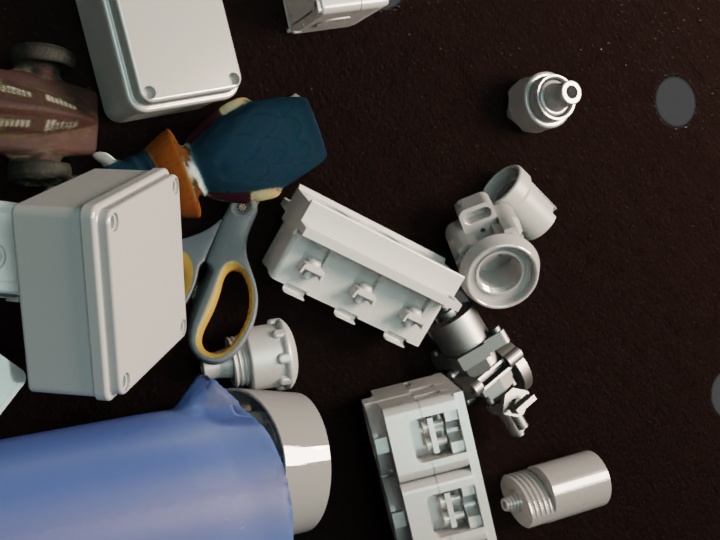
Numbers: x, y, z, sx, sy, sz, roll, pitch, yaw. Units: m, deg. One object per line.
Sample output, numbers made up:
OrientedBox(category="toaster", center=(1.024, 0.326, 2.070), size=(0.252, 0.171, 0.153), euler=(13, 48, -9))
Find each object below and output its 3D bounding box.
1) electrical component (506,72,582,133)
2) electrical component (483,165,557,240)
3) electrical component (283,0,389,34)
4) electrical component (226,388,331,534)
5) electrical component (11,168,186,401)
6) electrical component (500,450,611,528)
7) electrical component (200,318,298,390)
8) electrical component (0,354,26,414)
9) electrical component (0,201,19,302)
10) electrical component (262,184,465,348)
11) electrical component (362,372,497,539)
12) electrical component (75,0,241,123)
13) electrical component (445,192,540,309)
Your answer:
OrientedBox(category="electrical component", center=(0.141, -0.127, 0.804), size=(0.043, 0.062, 0.043), euler=(1, 87, -24))
OrientedBox(category="electrical component", center=(0.120, -0.049, 0.805), size=(0.046, 0.040, 0.040), euler=(40, 73, -23))
OrientedBox(category="electrical component", center=(-0.021, -0.217, 0.736), size=(0.061, 0.062, 0.096), euler=(-14, 93, -25))
OrientedBox(category="electrical component", center=(-0.063, 0.124, 0.687), size=(0.064, 0.099, 0.099), euler=(1, 87, -30))
OrientedBox(category="electrical component", center=(-0.145, 0.004, 0.614), size=(0.056, 0.108, 0.108), euler=(3, 107, 11))
OrientedBox(category="electrical component", center=(0.142, 0.165, 0.803), size=(0.081, 0.043, 0.043), euler=(-10, 92, -24))
OrientedBox(category="electrical component", center=(-0.074, 0.059, 0.712), size=(0.062, 0.048, 0.048), euler=(-9, 91, -15))
OrientedBox(category="electrical component", center=(-0.297, 0.047, 0.603), size=(0.186, 0.060, 0.105), euler=(39, 73, -18))
OrientedBox(category="electrical component", center=(-0.217, -0.015, 0.621), size=(0.062, 0.096, 0.061), euler=(7, 85, -24))
OrientedBox(category="electrical component", center=(0.000, 0.000, 0.734), size=(0.121, 0.078, 0.063), euler=(26, 100, -21))
OrientedBox(category="electrical component", center=(0.049, 0.155, 0.731), size=(0.062, 0.089, 0.150), euler=(-14, 94, -4))
OrientedBox(category="electrical component", center=(-0.129, -0.156, 0.682), size=(0.078, 0.057, 0.113), euler=(-16, 95, -33))
OrientedBox(category="electrical component", center=(0.096, -0.008, 0.768), size=(0.058, 0.057, 0.078), euler=(-21, 119, 5))
